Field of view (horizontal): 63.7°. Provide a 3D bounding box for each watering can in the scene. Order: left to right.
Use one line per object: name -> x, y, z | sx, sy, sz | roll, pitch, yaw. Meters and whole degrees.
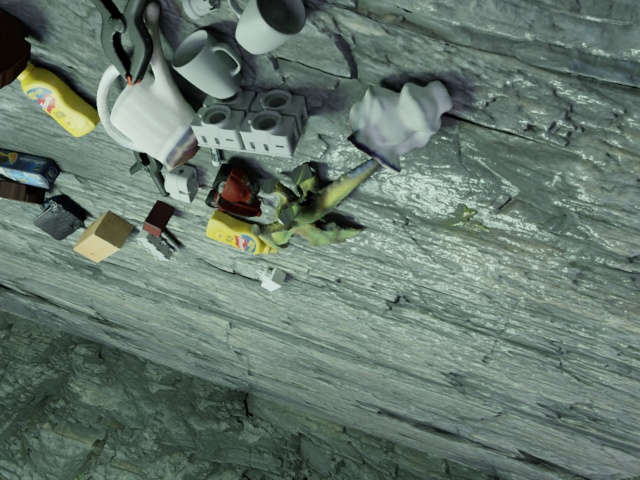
watering can -> -0.306, -0.259, 0.974 | 0.223, 0.106, 0.342 | 40, 138, -14

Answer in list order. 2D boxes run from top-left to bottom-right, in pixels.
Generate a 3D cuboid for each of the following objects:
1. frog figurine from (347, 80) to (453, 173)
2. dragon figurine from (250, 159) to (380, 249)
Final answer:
frog figurine -> 0.131, -0.206, 0.846 | 0.137, 0.125, 0.157 | 37, 109, -12
dragon figurine -> 0.004, -0.058, 1.153 | 0.407, 0.124, 0.240 | -16, 153, 30
